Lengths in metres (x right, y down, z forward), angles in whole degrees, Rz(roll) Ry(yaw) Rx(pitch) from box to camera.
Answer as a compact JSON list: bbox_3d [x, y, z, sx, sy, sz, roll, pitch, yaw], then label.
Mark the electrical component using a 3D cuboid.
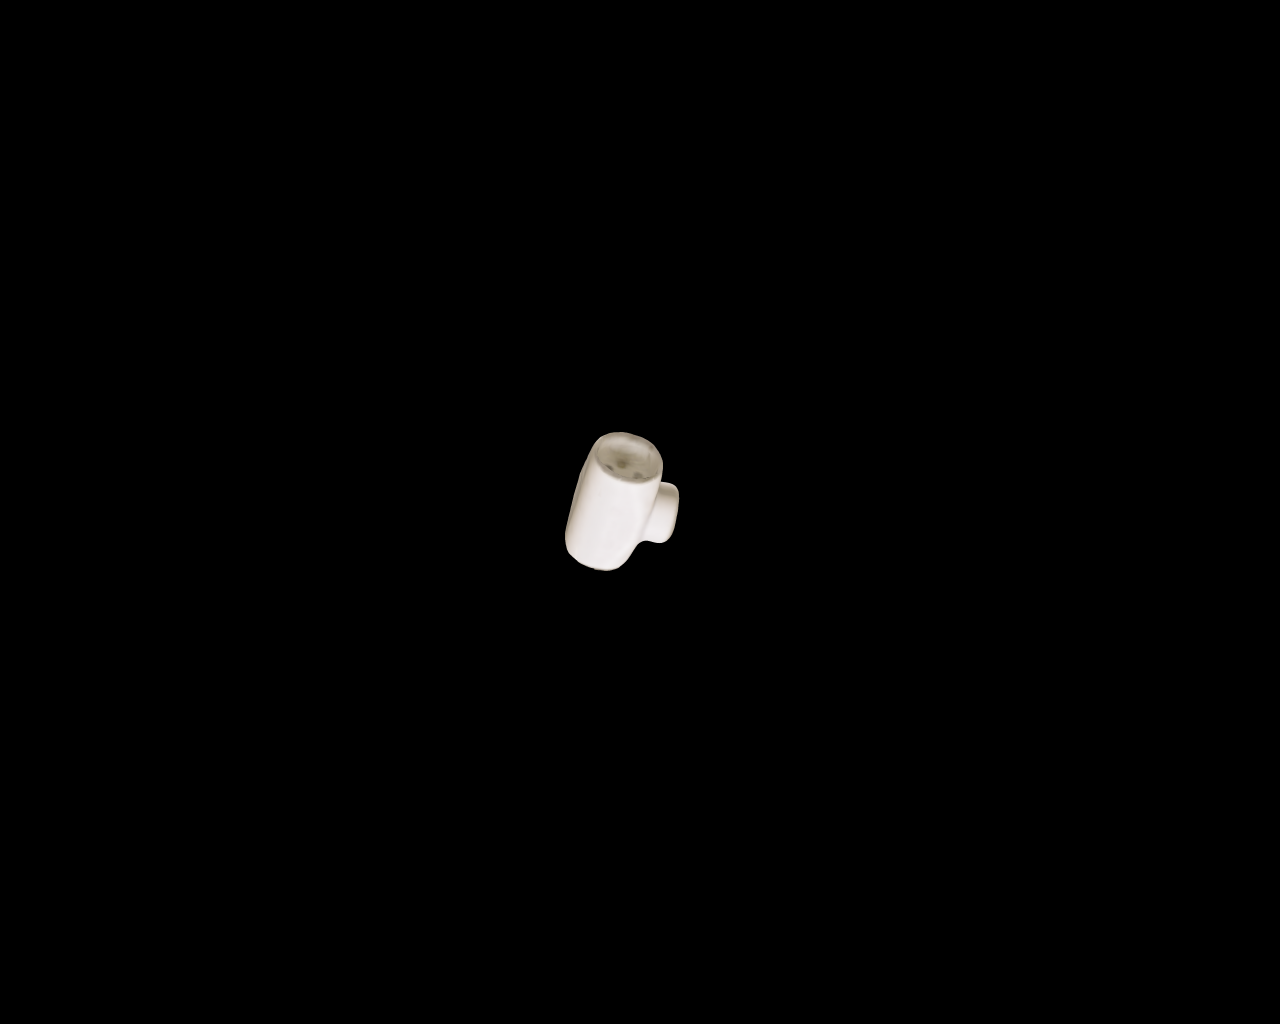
[{"bbox_3d":[0.001,-0.003,0.650,0.079,0.044,0.077,11,-47,-11],"label":"electrical component"}]
